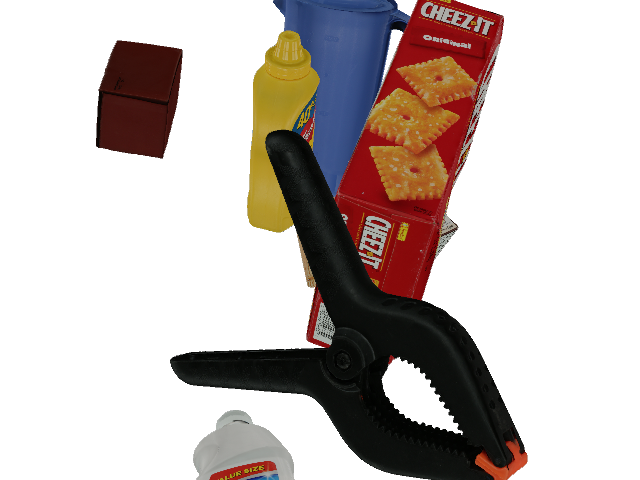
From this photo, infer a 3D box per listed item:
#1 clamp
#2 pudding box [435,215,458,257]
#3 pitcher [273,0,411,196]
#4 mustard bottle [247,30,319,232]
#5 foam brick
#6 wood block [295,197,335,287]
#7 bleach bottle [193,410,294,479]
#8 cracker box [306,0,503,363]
[{"bbox_3d":[0.020,0.048,0.560,0.210,0.165,0.036,29,23,26],"label":"clamp"},{"bbox_3d":[0.081,0.018,1.112,0.113,0.039,0.090,-27,-24,-43],"label":"pudding box"},{"bbox_3d":[0.022,-0.178,1.287,0.144,0.243,0.149,-7,28,-26],"label":"pitcher"},{"bbox_3d":[-0.034,-0.107,0.986,0.058,0.192,0.096,15,43,11],"label":"mustard bottle"},{"bbox_3d":[-0.137,-0.108,0.809,0.053,0.051,0.078,9,39,-4],"label":"foam brick"},{"bbox_3d":[0.017,-0.027,1.421,0.090,0.090,0.206,-2,27,-6],"label":"wood block"},{"bbox_3d":[-0.061,0.211,0.758,0.102,0.068,0.251,-6,30,-6],"label":"bleach bottle"},{"bbox_3d":[0.062,-0.043,0.752,0.072,0.213,0.164,19,-39,6],"label":"cracker box"}]
